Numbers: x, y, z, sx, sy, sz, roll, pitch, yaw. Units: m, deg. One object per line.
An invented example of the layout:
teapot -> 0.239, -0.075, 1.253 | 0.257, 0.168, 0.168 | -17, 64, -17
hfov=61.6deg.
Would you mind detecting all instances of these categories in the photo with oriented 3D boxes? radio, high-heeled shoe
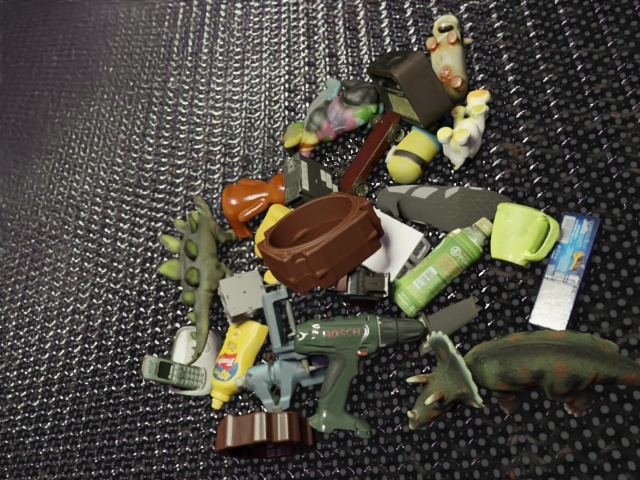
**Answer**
radio -> 0.174, -0.309, 1.086 | 0.073, 0.131, 0.230 | -35, 21, 2
high-heeled shoe -> 0.236, -0.076, 1.055 | 0.249, 0.086, 0.145 | -2, 21, 6

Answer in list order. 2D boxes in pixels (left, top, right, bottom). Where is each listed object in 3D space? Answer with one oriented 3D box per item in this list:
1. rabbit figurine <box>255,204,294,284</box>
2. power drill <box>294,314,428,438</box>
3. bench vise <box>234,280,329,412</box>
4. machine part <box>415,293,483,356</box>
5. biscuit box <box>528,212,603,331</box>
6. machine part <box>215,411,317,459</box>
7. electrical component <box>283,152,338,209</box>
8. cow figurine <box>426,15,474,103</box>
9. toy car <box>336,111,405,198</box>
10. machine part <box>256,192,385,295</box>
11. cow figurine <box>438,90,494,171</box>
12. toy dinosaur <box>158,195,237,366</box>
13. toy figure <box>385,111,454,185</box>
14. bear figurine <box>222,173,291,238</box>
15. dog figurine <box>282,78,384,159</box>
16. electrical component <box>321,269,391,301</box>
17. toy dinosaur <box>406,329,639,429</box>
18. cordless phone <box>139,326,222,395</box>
rabbit figurine -> -0.056, 0.027, 1.135 | 0.173, 0.121, 0.162 | 36, 91, 19
power drill -> 0.066, 0.231, 0.932 | 0.232, 0.086, 0.207 | 6, 95, -3
bench vise -> -0.069, 0.196, 1.030 | 0.224, 0.129, 0.240 | -15, 85, 16
machine part -> 0.224, 0.144, 0.952 | 0.139, 0.039, 0.084 | -36, 45, 14
biscuit box -> 0.401, 0.057, 0.871 | 0.059, 0.062, 0.202 | 15, 75, 36
machine part -> -0.096, 0.350, 0.962 | 0.179, 0.179, 0.056 | -18, 56, 23
electrical component -> -0.017, -0.109, 1.158 | 0.058, 0.134, 0.115 | -25, 54, 37
cow figurine -> 0.278, -0.386, 1.142 | 0.086, 0.127, 0.195 | -9, 77, 28
toy car -> 0.111, -0.181, 1.156 | 0.202, 0.053, 0.089 | -56, 38, 11
machine part -> -0.002, -0.003, 0.986 | 0.201, 0.087, 0.202 | -35, 27, -17
cow figurine -> 0.299, -0.218, 1.061 | 0.068, 0.098, 0.167 | 12, 55, 39
toy dinosaur -> -0.262, 0.069, 1.182 | 0.105, 0.198, 0.472 | -30, 53, 19
toy figure -> 0.210, -0.192, 1.093 | 0.180, 0.082, 0.089 | -42, 30, -4
bear figurine -> -0.122, -0.094, 1.248 | 0.196, 0.131, 0.120 | -12, 61, 5
dog figurine -> 0.017, -0.250, 1.196 | 0.192, 0.108, 0.219 | 20, 63, 39
electrical component -> 0.064, 0.081, 0.959 | 0.119, 0.074, 0.047 | 4, 76, 4
toy dinosaur -> 0.315, 0.184, 0.779 | 0.405, 0.192, 0.131 | -17, 61, 25
cordless phone -> -0.298, 0.243, 1.126 | 0.089, 0.184, 0.146 | -12, 62, 31
